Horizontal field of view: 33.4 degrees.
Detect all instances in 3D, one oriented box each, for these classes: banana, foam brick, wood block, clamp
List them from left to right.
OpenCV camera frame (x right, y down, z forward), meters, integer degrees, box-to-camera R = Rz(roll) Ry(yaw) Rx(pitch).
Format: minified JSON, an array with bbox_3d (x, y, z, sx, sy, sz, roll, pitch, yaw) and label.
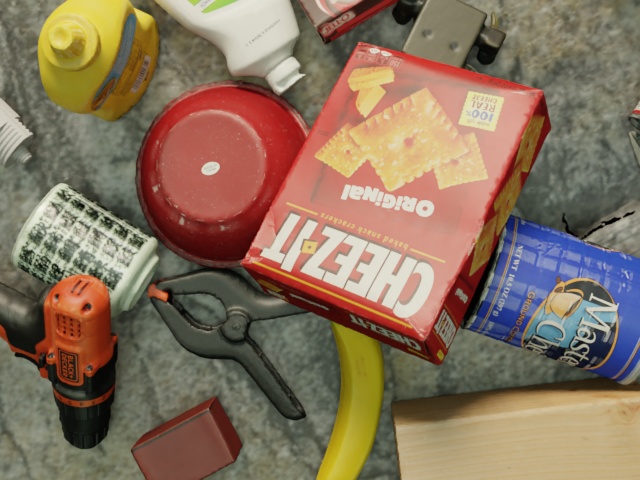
[{"bbox_3d":[-0.113,0.178,0.914,0.078,0.053,0.051,-29,92,5],"label":"foam brick"},{"bbox_3d":[-0.067,0.082,0.913,0.171,0.039,0.120,13,89,4],"label":"clamp"},{"bbox_3d":[0.023,0.135,0.903,0.069,0.037,0.198,-8,108,-21],"label":"banana"},{"bbox_3d":[0.167,0.174,0.883,0.206,0.090,0.091,-7,94,2],"label":"wood block"}]

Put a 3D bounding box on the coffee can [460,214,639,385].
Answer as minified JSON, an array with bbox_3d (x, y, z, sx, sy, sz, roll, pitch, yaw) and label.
[{"bbox_3d":[0.197,0.047,0.867,0.140,0.103,0.103,19,94,1],"label":"coffee can"}]

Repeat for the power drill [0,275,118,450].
[{"bbox_3d":[-0.258,0.087,0.890,0.188,0.057,0.184,16,128,9],"label":"power drill"}]

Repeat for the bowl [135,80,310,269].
[{"bbox_3d":[-0.083,-0.058,0.882,0.162,0.055,0.162,-1,86,9],"label":"bowl"}]

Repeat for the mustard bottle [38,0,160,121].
[{"bbox_3d":[-0.174,-0.144,0.824,0.058,0.191,0.096,26,94,0],"label":"mustard bottle"}]

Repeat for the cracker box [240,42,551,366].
[{"bbox_3d":[0.060,-0.035,0.827,0.164,0.072,0.213,21,75,25],"label":"cracker box"}]

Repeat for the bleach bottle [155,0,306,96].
[{"bbox_3d":[-0.106,-0.222,0.883,0.102,0.068,0.251,-37,94,4],"label":"bleach bottle"}]

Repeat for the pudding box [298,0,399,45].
[{"bbox_3d":[0.014,-0.229,0.870,0.090,0.039,0.113,-30,67,3],"label":"pudding box"}]

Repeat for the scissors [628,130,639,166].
[{"bbox_3d":[0.315,-0.003,0.866,0.096,0.016,0.202,-12,78,27],"label":"scissors"}]

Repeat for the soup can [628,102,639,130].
[{"bbox_3d":[0.308,-0.125,0.868,0.068,0.068,0.102,33,94,0],"label":"soup can"}]
